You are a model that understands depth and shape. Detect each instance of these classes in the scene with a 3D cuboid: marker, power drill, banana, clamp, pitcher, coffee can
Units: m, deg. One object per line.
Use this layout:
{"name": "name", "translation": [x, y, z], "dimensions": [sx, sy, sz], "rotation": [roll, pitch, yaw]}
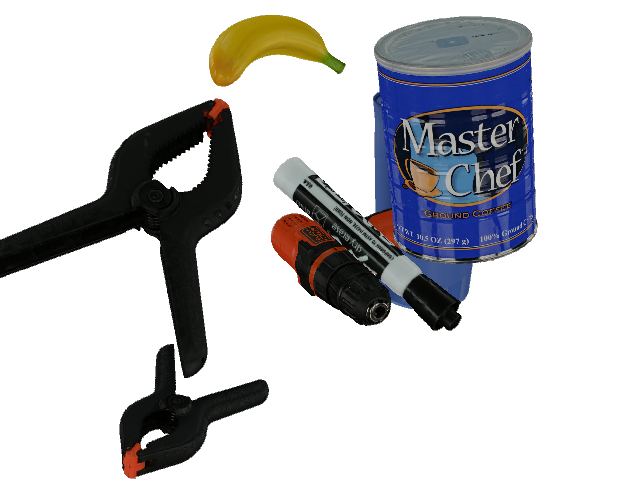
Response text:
{"name": "marker", "translation": [0.023, 0.002, 0.527], "dimensions": [0.121, 0.020, 0.020], "rotation": [43, 20, 23]}
{"name": "power drill", "translation": [0.068, 0.008, 0.988], "dimensions": [0.187, 0.057, 0.185], "rotation": [-14, 30, -23]}
{"name": "banana", "translation": [-0.048, -0.178, 0.981], "dimensions": [0.070, 0.037, 0.197], "rotation": [41, 32, 20]}
{"name": "clamp", "translation": [-0.141, 0.156, 1.003], "dimensions": [0.120, 0.039, 0.171], "rotation": [19, 30, 27]}
{"name": "pitcher", "translation": [0.118, -0.045, 1.202], "dimensions": [0.149, 0.243, 0.145], "rotation": [-10, 24, -26]}
{"name": "coffee can", "translation": [0.094, -0.070, 0.726], "dimensions": [0.103, 0.140, 0.103], "rotation": [-6, 27, 3]}
{"name": "clamp", "translation": [-0.106, -0.012, 0.729], "dimensions": [0.164, 0.209, 0.036], "rotation": [31, -32, 10]}
